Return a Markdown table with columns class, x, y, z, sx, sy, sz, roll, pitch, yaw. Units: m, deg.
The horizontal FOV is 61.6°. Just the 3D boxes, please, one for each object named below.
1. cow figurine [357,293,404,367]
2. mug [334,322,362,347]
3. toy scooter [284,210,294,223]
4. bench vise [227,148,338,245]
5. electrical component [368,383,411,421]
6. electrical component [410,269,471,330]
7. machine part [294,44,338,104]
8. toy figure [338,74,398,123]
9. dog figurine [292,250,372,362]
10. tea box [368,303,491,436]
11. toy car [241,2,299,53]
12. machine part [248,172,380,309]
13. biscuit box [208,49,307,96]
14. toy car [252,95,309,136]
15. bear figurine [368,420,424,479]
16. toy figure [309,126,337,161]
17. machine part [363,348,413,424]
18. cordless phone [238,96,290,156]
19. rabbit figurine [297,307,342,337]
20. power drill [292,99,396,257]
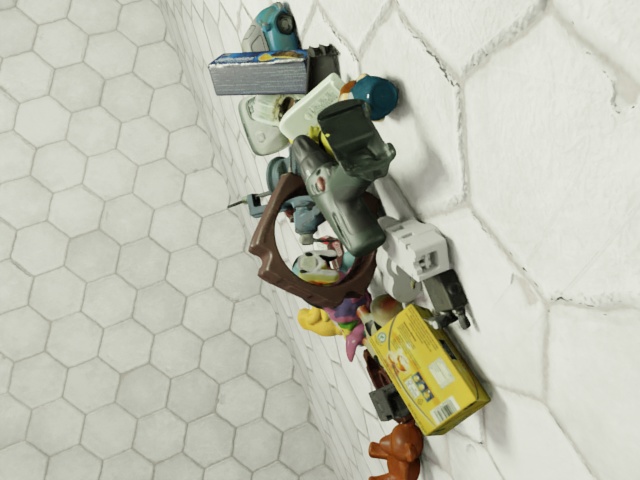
| class | x | y | z | sx | sy | sz | roll | pitch | yaw |
| --- | --- | --- | --- | --- | --- | --- | --- | --- | --- |
| cow figurine | 0.124 | 0.167 | 0.968 | 0.127 | 0.085 | 0.194 | 54 | 163 | 42 |
| mug | 0.076 | 0.188 | 1.197 | 0.107 | 0.081 | 0.109 | 52 | 152 | 30 |
| toy scooter | -0.060 | -0.098 | 1.323 | 0.183 | 0.075 | 0.135 | 93 | 152 | -69 |
| bench vise | -0.076 | -0.087 | 1.177 | 0.241 | 0.129 | 0.223 | -11 | 91 | 35 |
| electrical component | 0.152 | 0.272 | 0.949 | 0.134 | 0.115 | 0.058 | 116 | 134 | -69 |
| electrical component | 0.166 | 0.079 | 0.756 | 0.078 | 0.045 | 0.102 | 159 | 91 | -78 |
| machine part | -0.001 | -0.251 | 0.886 | 0.039 | 0.084 | 0.138 | -78 | -5 | -52 |
| toy figure | 0.059 | -0.197 | 0.749 | 0.155 | 0.058 | 0.064 | -146 | 59 | -71 |
| dog figurine | 0.036 | 0.135 | 1.072 | 0.109 | 0.192 | 0.219 | -106 | 14 | -64 |
| tea box | 0.159 | 0.191 | 0.800 | 0.068 | 0.098 | 0.170 | 24 | -150 | -50 |
| toy car | -0.097 | -0.358 | 1.023 | 0.109 | 0.103 | 0.161 | -144 | 37 | -68 |
| machine part | -0.002 | -0.003 | 0.888 | 0.201 | 0.201 | 0.087 | -68 | 13 | -16 |
| biscuit box | -0.099 | -0.298 | 0.957 | 0.203 | 0.059 | 0.062 | 6 | 129 | 24 |
| toy car | -0.060 | -0.242 | 1.006 | 0.202 | 0.056 | 0.073 | 26 | 103 | 39 |
| bear figurine | 0.162 | 0.465 | 1.174 | 0.195 | 0.132 | 0.120 | 75 | -166 | -46 |
| toy figure | 0.025 | -0.148 | 0.905 | 0.089 | 0.082 | 0.180 | 51 | 158 | 5 |
| machine part | 0.151 | 0.290 | 1.107 | 0.179 | 0.056 | 0.179 | 159 | 90 | -77 |
| cordless phone | -0.102 | -0.279 | 1.241 | 0.184 | 0.089 | 0.146 | -2 | 109 | 56 |
| rabbit figurine | 0.005 | 0.155 | 1.341 | 0.162 | 0.122 | 0.173 | 33 | 141 | 61 |
| power drill | 0.023 | -0.100 | 0.744 | 0.232 | 0.086 | 0.207 | 62 | 158 | 18 |
